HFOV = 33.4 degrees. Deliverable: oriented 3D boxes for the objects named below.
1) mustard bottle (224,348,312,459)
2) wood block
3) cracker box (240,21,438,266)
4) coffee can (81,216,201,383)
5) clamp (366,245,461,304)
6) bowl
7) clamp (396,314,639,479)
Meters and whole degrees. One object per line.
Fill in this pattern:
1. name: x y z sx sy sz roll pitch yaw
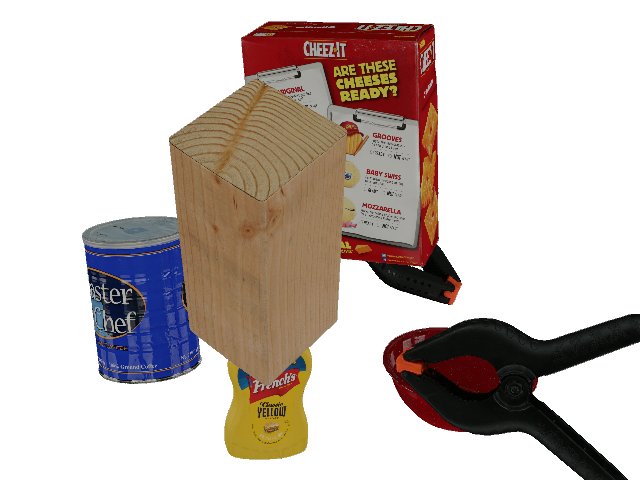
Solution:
1. mustard bottle: -0.058 0.154 1.222 0.096 0.192 0.058 0 18 -13
2. wood block: -0.044 -0.001 0.791 0.090 0.206 0.090 33 55 26
3. cracker box: 0.023 -0.090 0.982 0.164 0.214 0.072 5 27 19
4. coffee can: -0.173 0.056 1.043 0.103 0.140 0.103 -3 14 1
5. clamp: 0.068 0.008 1.242 0.164 0.036 0.210 -23 53 -40
6. bowl: 0.143 0.153 1.120 0.162 0.055 0.162 4 24 -2
7. clamp: 0.136 0.106 0.713 0.172 0.120 0.039 1 -1 18
